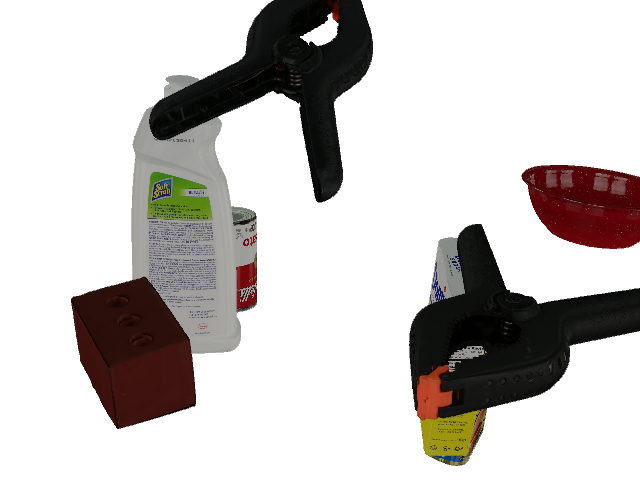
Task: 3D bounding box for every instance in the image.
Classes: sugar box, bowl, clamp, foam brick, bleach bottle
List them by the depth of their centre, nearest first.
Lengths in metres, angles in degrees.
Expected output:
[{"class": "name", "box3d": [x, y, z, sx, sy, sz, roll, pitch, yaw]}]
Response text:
[{"class": "clamp", "box3d": [-0.010, -0.097, 0.652, 0.120, 0.171, 0.039, 33, -28, 10]}, {"class": "clamp", "box3d": [0.111, 0.047, 0.658, 0.165, 0.036, 0.209, 22, 33, 38]}, {"class": "foam brick", "box3d": [-0.117, 0.069, 0.663, 0.052, 0.051, 0.078, -16, 36, -24]}, {"class": "sugar box", "box3d": [0.116, 0.094, 0.934, 0.048, 0.176, 0.093, 0, 33, -3]}, {"class": "bleach bottle", "box3d": [-0.118, -0.022, 0.960, 0.102, 0.251, 0.068, 0, 23, -10]}, {"class": "bowl", "box3d": [0.285, -0.032, 1.107, 0.162, 0.055, 0.162, 5, 19, -2]}]

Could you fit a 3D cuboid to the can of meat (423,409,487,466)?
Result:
[{"class": "can of meat", "box3d": [0.154, 0.188, 1.186, 0.057, 0.084, 0.102, 15, 25, 19]}]

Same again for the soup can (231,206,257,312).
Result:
[{"class": "soup can", "box3d": [-0.103, 0.020, 1.161, 0.068, 0.102, 0.068, 1, 17, 0]}]
